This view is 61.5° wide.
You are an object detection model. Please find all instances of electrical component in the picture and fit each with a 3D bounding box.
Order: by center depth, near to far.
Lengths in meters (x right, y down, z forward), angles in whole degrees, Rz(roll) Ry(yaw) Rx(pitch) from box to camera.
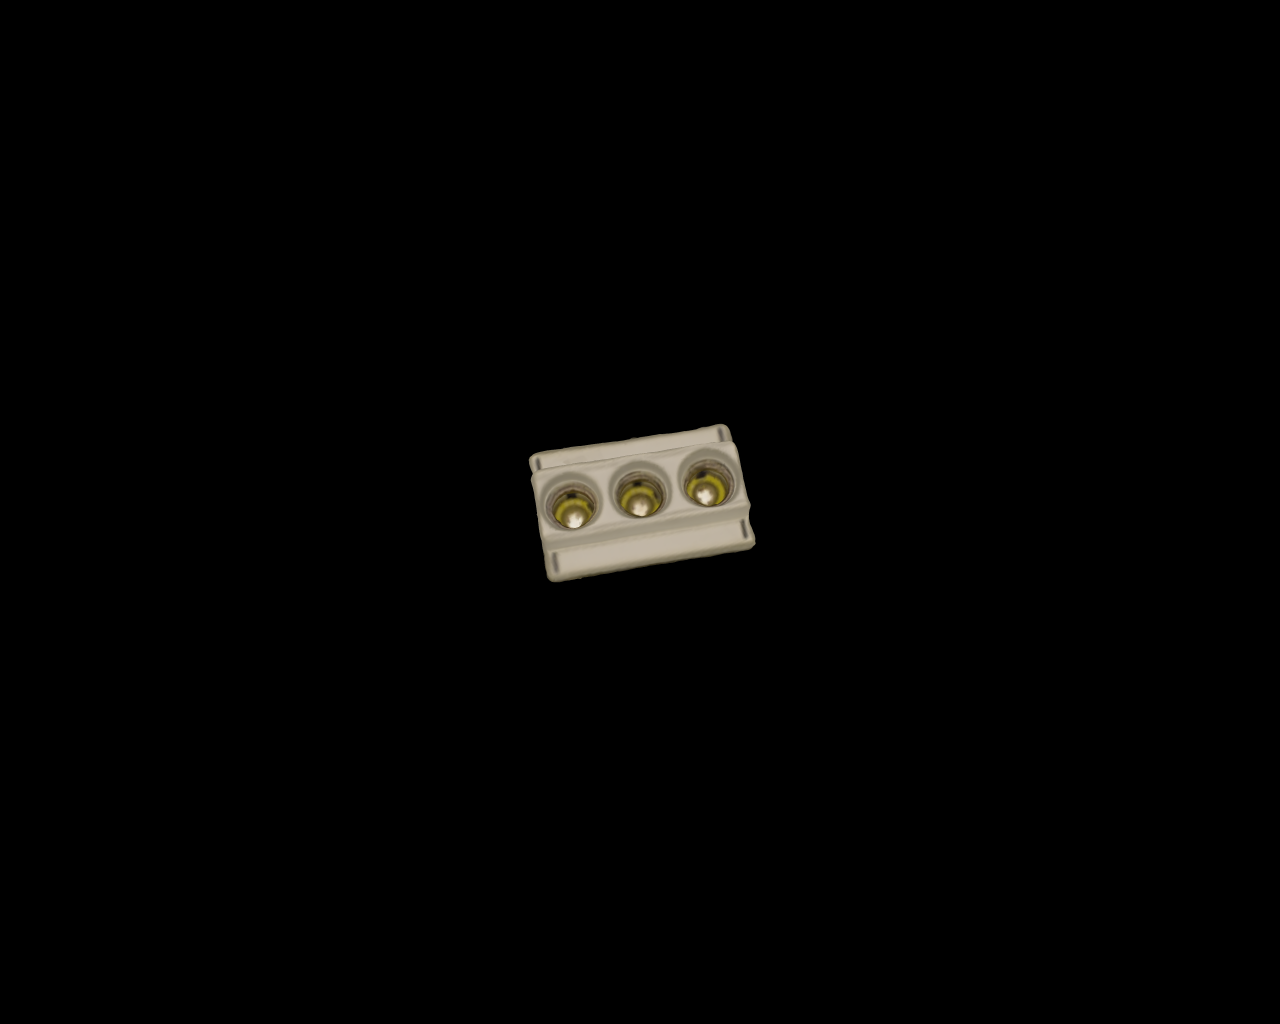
[{"bbox_3d":[0.001,-0.003,0.650,0.121,0.079,0.063,-10,-20,-3],"label":"electrical component"}]
